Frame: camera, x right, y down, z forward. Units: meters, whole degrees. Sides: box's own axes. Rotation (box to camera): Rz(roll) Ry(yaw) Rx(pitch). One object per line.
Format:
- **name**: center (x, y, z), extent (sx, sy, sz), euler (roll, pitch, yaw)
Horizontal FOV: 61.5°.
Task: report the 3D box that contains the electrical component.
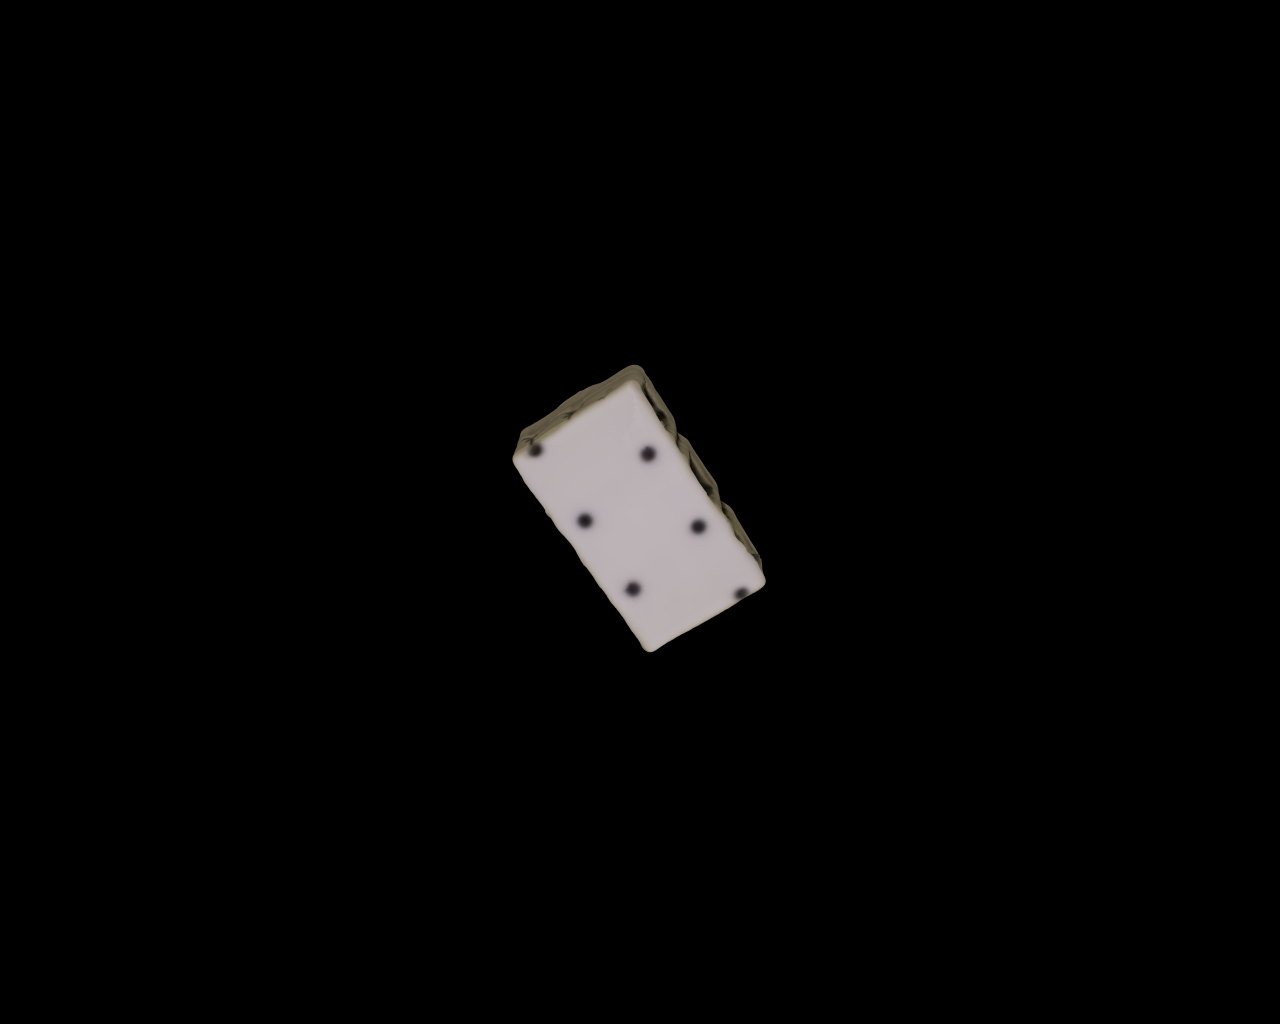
- **electrical component**: center (0.001, -0.003, 0.650), extent (0.089, 0.150, 0.062), euler (-30, 15, 9)
